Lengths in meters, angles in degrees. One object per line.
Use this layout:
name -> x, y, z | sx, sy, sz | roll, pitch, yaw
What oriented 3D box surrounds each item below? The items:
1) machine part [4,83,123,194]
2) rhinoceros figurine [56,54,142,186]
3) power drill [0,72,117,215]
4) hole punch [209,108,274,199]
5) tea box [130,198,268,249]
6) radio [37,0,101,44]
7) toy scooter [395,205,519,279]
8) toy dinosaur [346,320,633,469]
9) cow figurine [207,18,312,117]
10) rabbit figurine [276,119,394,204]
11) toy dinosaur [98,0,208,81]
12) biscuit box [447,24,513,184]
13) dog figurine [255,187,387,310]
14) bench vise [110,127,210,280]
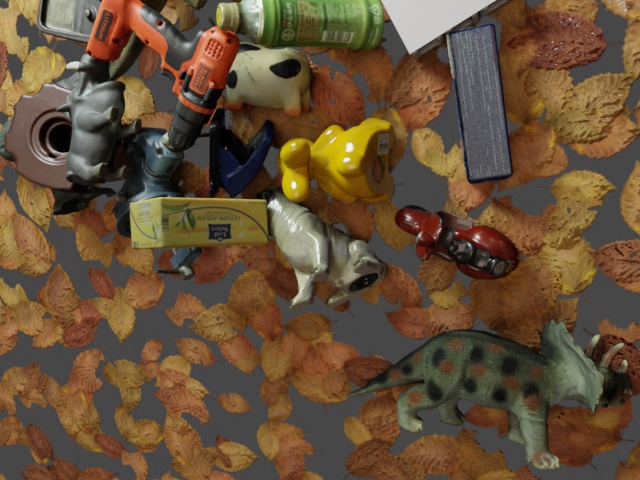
machine part -> -0.409, -0.160, 0.857 | 0.179, 0.056, 0.179 | 0, 91, 2
rhinoceros figurine -> -0.329, -0.173, 0.790 | 0.112, 0.073, 0.190 | 10, 97, 20
power drill -> -0.432, -0.158, 0.920 | 0.232, 0.086, 0.207 | -24, 97, 11
hole punch -> -0.121, -0.128, 0.811 | 0.092, 0.142, 0.115 | 6, 117, -10
tea box -> -0.168, -0.023, 0.760 | 0.098, 0.169, 0.068 | -3, 88, 46
radio -> -0.358, -0.425, 0.850 | 0.131, 0.073, 0.229 | 20, 107, 13
toy scooter -> 0.185, 0.006, 0.735 | 0.184, 0.135, 0.075 | 24, 105, 10
toy dinosaur -> 0.232, 0.193, 0.771 | 0.405, 0.131, 0.192 | 8, 90, 20
cow figurine -> -0.106, -0.257, 0.801 | 0.195, 0.085, 0.127 | 12, 108, 16
rabbit figurine -> 0.005, -0.105, 0.775 | 0.173, 0.162, 0.121 | 12, 117, 32
toy dinosaur -> -0.233, -0.405, 0.748 | 0.199, 0.105, 0.470 | 22, 115, -4
biscuit box -> 0.217, -0.179, 0.730 | 0.063, 0.059, 0.202 | -7, 97, 17
dog figurine -> -0.001, -0.005, 0.823 | 0.121, 0.172, 0.191 | -48, 52, 35
bench vise -> -0.244, -0.054, 0.851 | 0.223, 0.129, 0.241 | -39, 70, 27
